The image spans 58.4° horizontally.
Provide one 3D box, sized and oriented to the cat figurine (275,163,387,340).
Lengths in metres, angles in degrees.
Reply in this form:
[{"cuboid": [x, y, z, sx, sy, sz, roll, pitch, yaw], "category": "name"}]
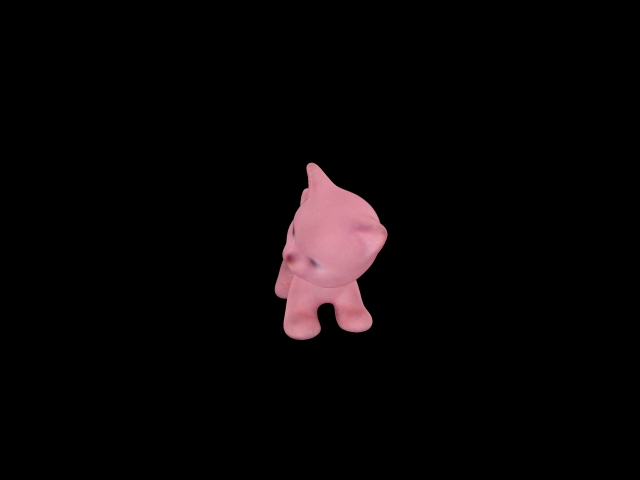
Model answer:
[{"cuboid": [0.004, 0.001, 0.400, 0.067, 0.118, 0.127, -4, 19, -11], "category": "cat figurine"}]
